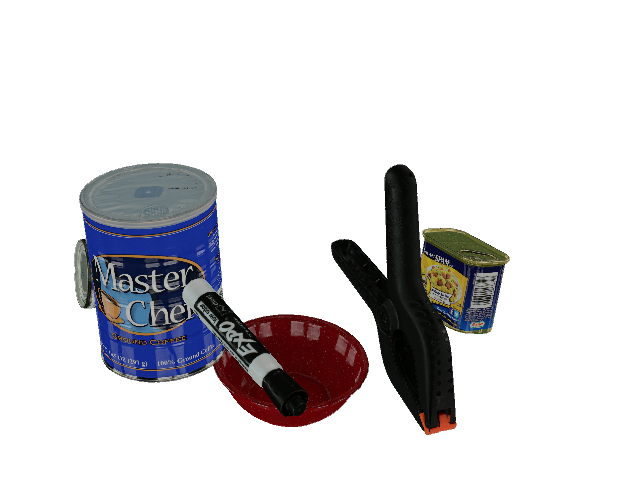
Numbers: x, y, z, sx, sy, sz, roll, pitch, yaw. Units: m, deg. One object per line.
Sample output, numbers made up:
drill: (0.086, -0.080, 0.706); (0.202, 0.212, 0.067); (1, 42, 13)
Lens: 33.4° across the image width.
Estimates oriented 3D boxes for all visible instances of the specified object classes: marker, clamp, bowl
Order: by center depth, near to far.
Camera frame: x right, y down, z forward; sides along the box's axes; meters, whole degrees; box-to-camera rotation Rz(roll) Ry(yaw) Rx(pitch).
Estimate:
marker: (-0.044, 0.062, 0.622); (0.020, 0.020, 0.121); (0, 31, -40)
clamp: (0.069, 0.052, 0.875); (0.036, 0.210, 0.165); (-10, -26, -21)
bowl: (-0.031, 0.144, 1.113); (0.162, 0.055, 0.162); (2, 31, -2)

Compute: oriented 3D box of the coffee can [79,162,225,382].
coffee can: (-0.128, 0.024, 0.831); (0.103, 0.140, 0.103); (-1, 28, 0)

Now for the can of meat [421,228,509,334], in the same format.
can of meat: (0.147, 0.043, 1.132); (0.057, 0.084, 0.102); (-3, 21, -31)

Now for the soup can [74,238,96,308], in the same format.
soup can: (-0.180, 0.030, 1.026); (0.102, 0.068, 0.069); (-2, 1, -24)
